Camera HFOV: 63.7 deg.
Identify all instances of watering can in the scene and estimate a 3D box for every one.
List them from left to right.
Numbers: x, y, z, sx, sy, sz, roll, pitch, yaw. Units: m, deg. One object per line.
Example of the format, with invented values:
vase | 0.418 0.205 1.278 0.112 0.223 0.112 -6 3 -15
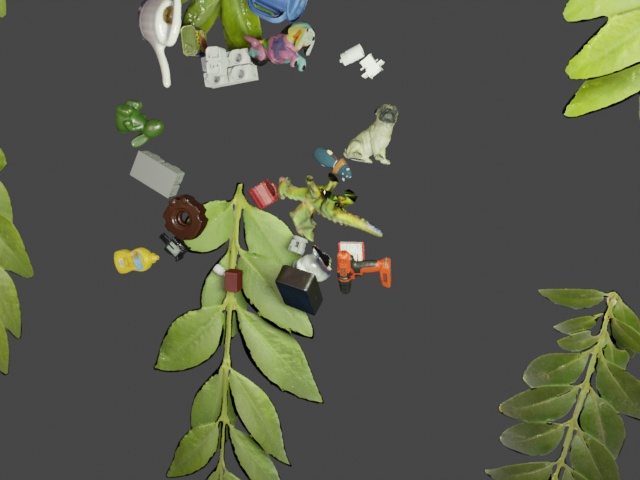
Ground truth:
watering can | -0.565 -0.727 1.821 0.226 0.104 0.344 25 109 43

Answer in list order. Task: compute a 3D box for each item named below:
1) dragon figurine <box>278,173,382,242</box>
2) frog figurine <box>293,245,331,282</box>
dragon figurine | 0.006 -0.091 1.812 0.412 0.124 0.238 46 128 7
frog figurine | -0.043 0.108 1.828 0.158 0.136 0.125 -35 65 19
